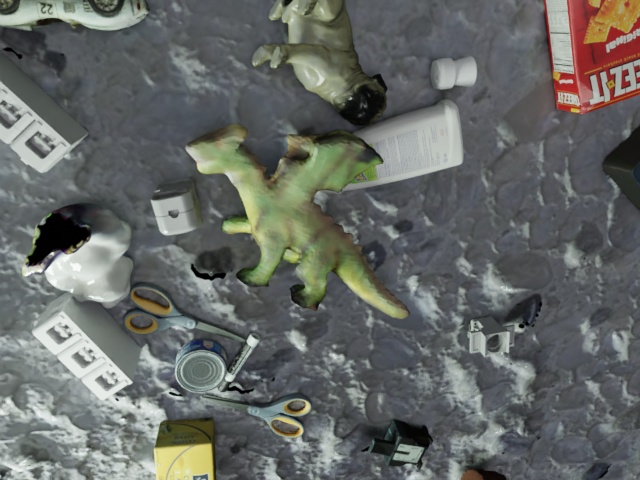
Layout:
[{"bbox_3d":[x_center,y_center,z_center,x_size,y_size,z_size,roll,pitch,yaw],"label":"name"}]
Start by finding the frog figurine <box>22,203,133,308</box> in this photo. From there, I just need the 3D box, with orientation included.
[{"bbox_3d":[-0.327,0.024,0.746,0.137,0.124,0.157,-43,148,-2],"label":"frog figurine"}]

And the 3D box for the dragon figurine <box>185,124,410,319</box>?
[{"bbox_3d":[0.002,-0.037,0.729,0.409,0.125,0.238,21,119,-16],"label":"dragon figurine"}]
